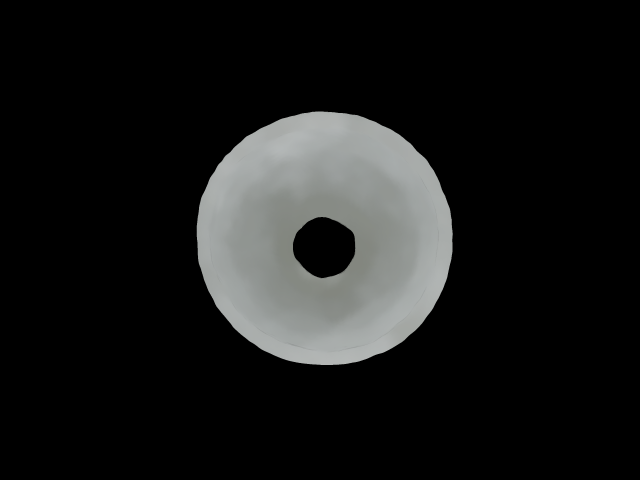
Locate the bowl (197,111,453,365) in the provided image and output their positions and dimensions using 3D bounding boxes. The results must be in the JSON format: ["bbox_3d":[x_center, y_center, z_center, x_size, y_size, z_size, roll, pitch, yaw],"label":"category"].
[{"bbox_3d":[0.004,0.001,0.400,0.167,0.075,0.167,0,81,0],"label":"bowl"}]
